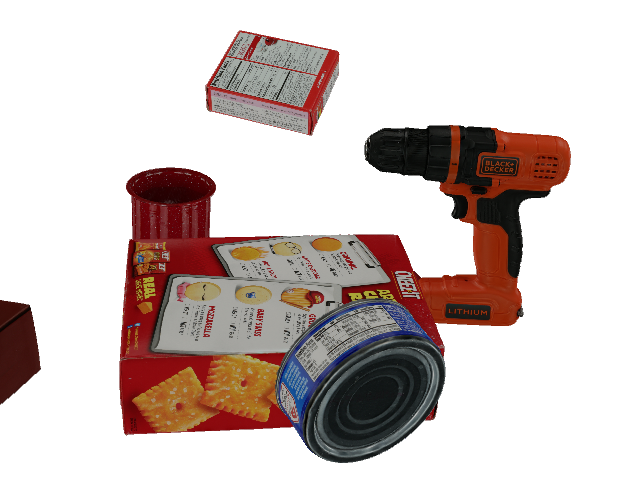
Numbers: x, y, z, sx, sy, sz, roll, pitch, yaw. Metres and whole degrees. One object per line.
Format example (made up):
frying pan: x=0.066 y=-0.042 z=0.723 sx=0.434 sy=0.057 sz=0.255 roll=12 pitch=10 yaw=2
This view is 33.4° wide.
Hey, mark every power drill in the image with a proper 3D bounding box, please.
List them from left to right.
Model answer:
power drill: x=0.127 y=-0.015 z=0.983 sx=0.184 sy=0.188 sz=0.057 roll=4 pitch=26 yaw=1

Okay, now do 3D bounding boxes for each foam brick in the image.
foam brick: x=-0.233 y=0.079 z=0.711 sx=0.053 sy=0.051 sz=0.078 roll=8 pitch=29 yaw=23

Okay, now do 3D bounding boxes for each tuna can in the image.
tuna can: x=0.022 y=0.074 z=0.554 sx=0.085 sy=0.086 sz=0.034 roll=0 pitch=33 yaw=-33

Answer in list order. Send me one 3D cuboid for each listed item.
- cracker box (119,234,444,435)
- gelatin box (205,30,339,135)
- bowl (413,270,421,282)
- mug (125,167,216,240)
cracker box: x=-0.034 y=0.063 z=0.773 sx=0.213 sy=0.072 sz=0.164 roll=-1 pitch=29 yaw=-8
gelatin box: x=-0.037 y=-0.125 z=0.842 sx=0.089 sy=0.073 sz=0.030 roll=14 pitch=-38 yaw=11
bowl: x=0.030 y=0.069 z=1.111 sx=0.162 sy=0.055 sz=0.162 roll=6 pitch=31 yaw=-4
mug: x=-0.160 y=-0.027 z=1.138 sx=0.093 sy=0.081 sz=0.117 roll=-2 pitch=28 yaw=-12
